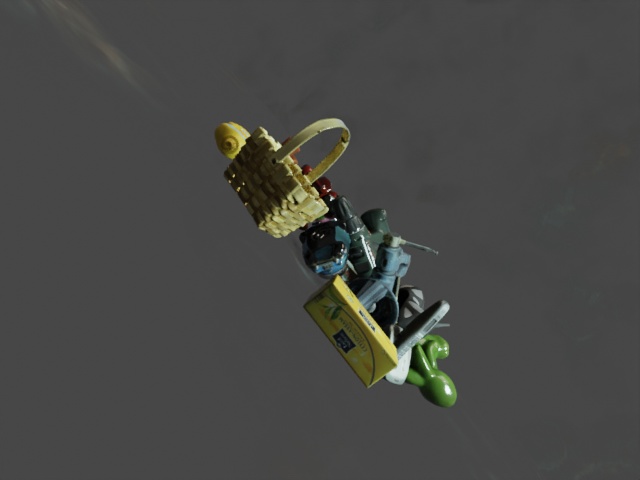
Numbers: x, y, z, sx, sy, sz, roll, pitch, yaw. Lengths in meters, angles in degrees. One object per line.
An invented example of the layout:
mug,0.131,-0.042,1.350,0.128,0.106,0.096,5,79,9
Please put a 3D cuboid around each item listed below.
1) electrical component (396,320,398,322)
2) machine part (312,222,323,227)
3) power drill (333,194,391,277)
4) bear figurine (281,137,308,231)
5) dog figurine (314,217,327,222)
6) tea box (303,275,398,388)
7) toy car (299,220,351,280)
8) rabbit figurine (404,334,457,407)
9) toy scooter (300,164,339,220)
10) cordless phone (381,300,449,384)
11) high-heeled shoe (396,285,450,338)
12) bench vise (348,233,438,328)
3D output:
electrical component,0.194,0.222,1.479,0.102,0.045,0.078,44,12,-46
machine part,-0.003,-0.004,1.313,0.084,0.039,0.139,63,16,-17
power drill,0.110,-0.018,1.290,0.231,0.086,0.207,69,20,-8
bear figurine,-0.061,-0.131,1.322,0.196,0.132,0.120,47,-16,11
dog figurine,0.023,-0.080,1.692,0.192,0.108,0.219,58,14,27
tea box,0.053,0.147,0.894,0.169,0.068,0.098,52,7,-1
toy car,0.021,0.030,1.150,0.162,0.109,0.102,-98,167,-60
rabbit figurine,0.227,0.272,1.144,0.159,0.121,0.170,37,11,-37
toy scooter,0.012,-0.121,1.462,0.183,0.075,0.135,54,-4,-25
cordless phone,0.174,0.183,1.015,0.089,0.184,0.146,51,6,30
high-heeled shoe,0.177,0.154,1.194,0.145,0.086,0.249,5,10,-26
bench vise,0.106,0.103,1.054,0.129,0.223,0.240,32,28,16
